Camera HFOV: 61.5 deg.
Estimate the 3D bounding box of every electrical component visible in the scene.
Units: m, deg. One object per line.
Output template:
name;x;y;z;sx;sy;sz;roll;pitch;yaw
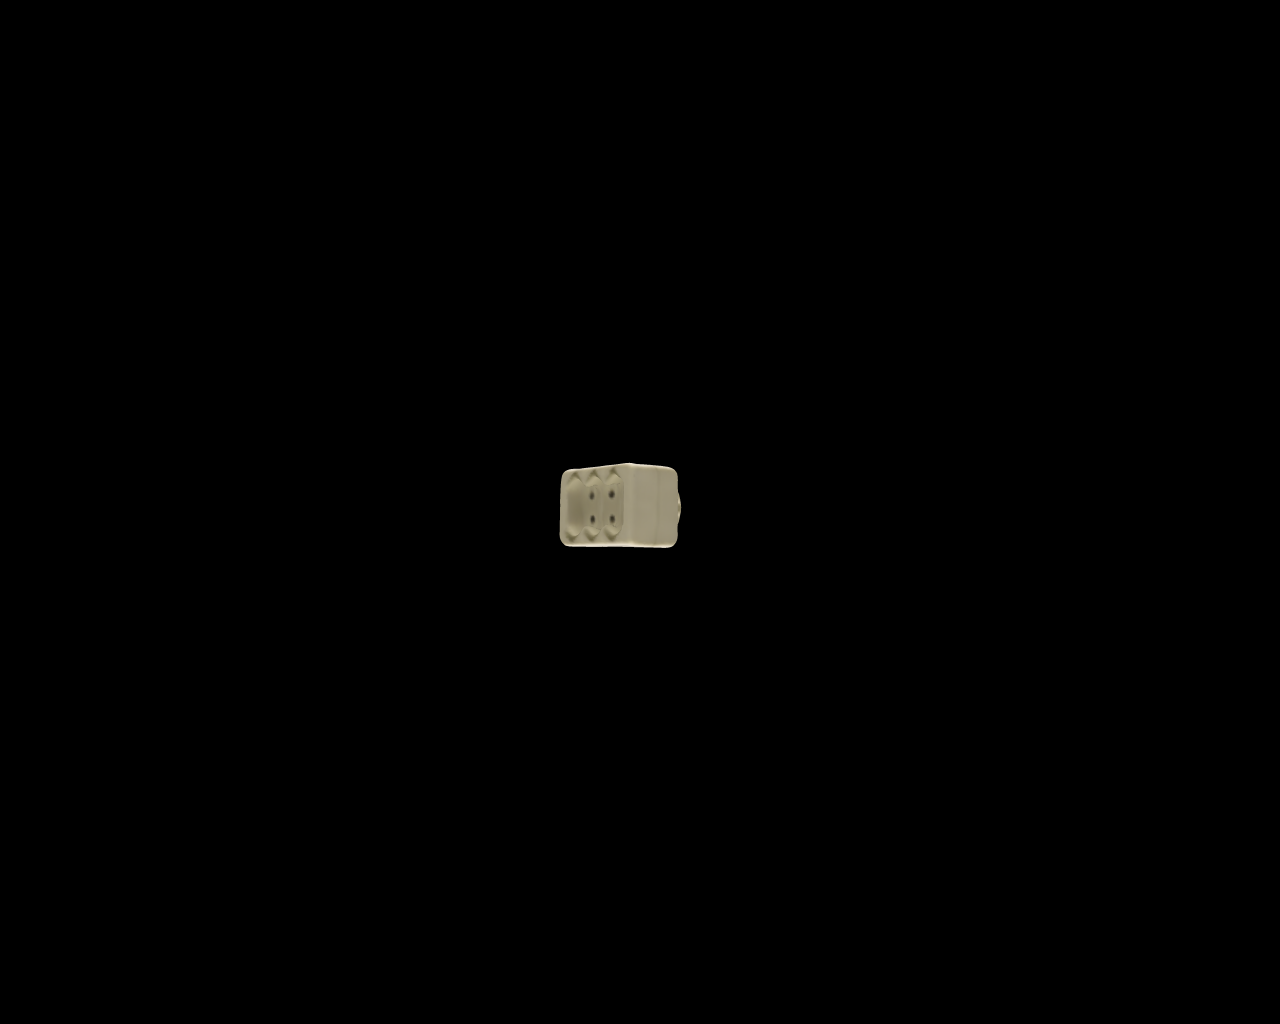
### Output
electrical component;0.001;-0.003;0.650;0.077;0.047;0.065;2;-3;-43
